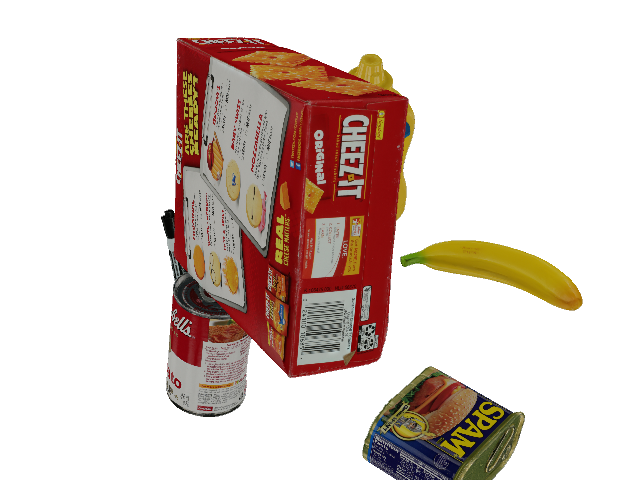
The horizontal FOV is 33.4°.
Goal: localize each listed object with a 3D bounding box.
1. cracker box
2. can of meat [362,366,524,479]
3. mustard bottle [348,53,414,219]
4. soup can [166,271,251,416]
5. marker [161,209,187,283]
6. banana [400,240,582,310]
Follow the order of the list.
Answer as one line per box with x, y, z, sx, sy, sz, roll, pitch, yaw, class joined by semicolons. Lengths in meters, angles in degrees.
-0.029;-0.033;0.683;0.072;0.164;0.214;-5;21;-25;cracker box
0.094;0.151;0.819;0.084;0.057;0.101;28;39;27;can of meat
0.039;-0.087;0.976;0.096;0.192;0.058;-17;48;-20;mustard bottle
-0.087;0.082;0.856;0.068;0.102;0.068;7;31;-4;soup can
-0.148;0.026;1.124;0.020;0.121;0.020;-8;19;3;marker
0.182;0.032;1.085;0.198;0.037;0.069;12;39;34;banana
